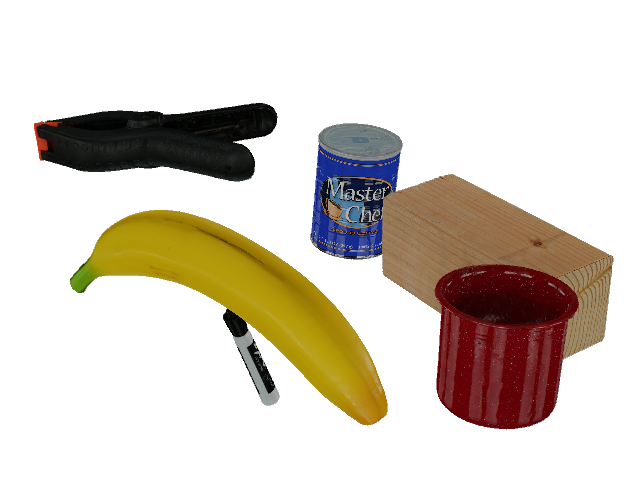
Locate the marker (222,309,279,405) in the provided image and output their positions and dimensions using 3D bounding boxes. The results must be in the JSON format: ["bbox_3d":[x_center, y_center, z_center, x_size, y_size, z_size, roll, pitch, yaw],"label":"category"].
[{"bbox_3d":[-0.066,0.110,1.017,0.020,0.121,0.020,-13,36,10],"label":"marker"}]

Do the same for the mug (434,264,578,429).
[{"bbox_3d":[0.120,0.067,0.722,0.093,0.081,0.117,0,24,-2],"label":"mug"}]

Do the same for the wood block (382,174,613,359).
[{"bbox_3d":[0.153,0.023,0.972,0.090,0.090,0.206,-19,33,-29],"label":"wood block"}]

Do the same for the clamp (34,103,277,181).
[{"bbox_3d":[-0.113,-0.074,0.757,0.171,0.039,0.120,6,18,13],"label":"clamp"}]

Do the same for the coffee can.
[{"bbox_3d":[0.043,-0.062,1.326,0.103,0.140,0.103,4,28,-2],"label":"coffee can"}]

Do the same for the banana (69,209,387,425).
[{"bbox_3d":[-0.046,0.029,0.568,0.198,0.070,0.037,23,35,20],"label":"banana"}]
